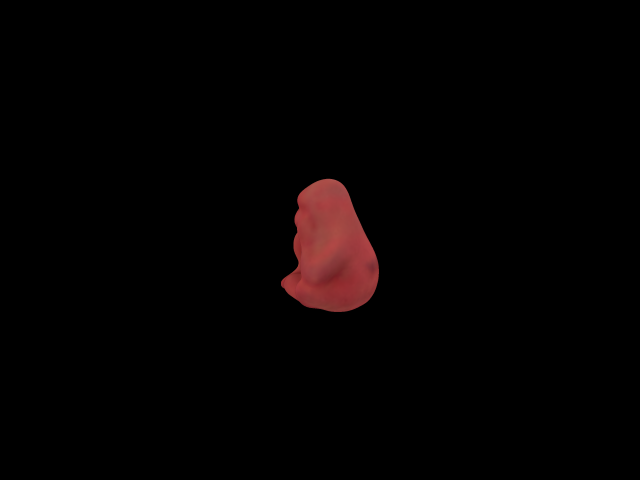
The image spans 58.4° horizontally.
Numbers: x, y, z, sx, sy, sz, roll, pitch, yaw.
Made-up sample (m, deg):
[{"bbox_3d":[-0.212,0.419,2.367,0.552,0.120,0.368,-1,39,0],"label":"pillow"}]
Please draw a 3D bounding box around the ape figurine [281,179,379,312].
[{"bbox_3d":[0.004,0.001,0.400,0.076,0.092,0.078,6,24,14],"label":"ape figurine"}]
